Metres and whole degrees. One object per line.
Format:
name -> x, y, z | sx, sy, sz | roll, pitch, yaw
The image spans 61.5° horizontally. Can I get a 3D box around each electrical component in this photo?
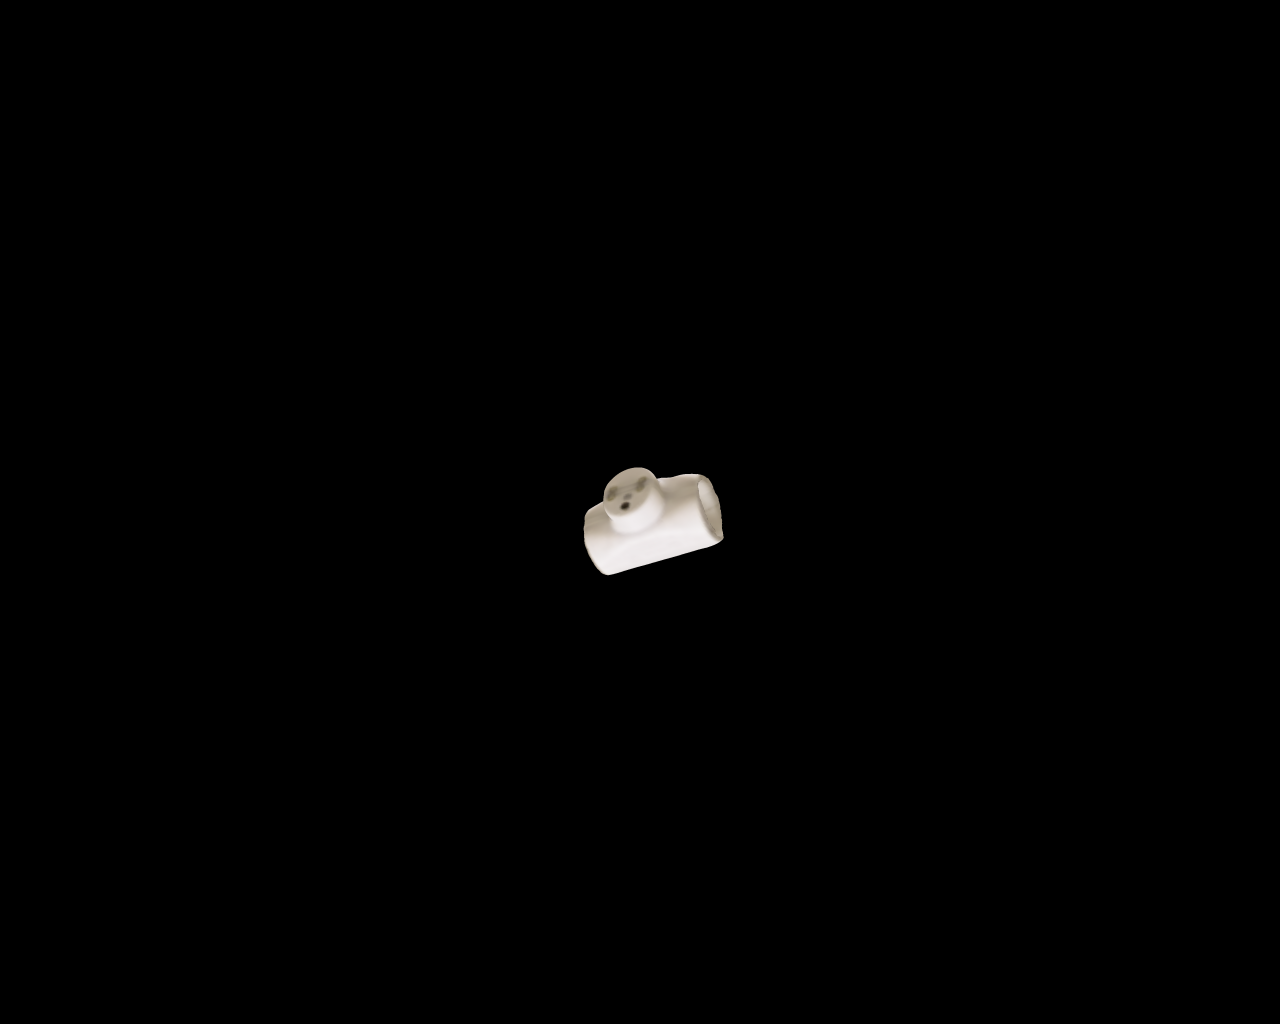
electrical component -> 0.001, -0.003, 0.650 | 0.077, 0.044, 0.079 | -18, -44, 19
